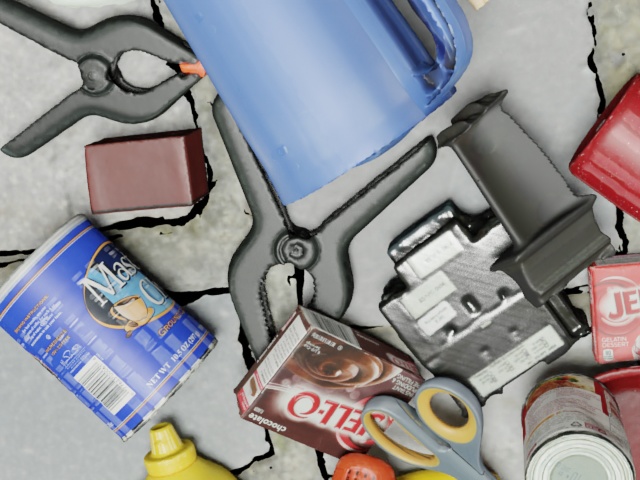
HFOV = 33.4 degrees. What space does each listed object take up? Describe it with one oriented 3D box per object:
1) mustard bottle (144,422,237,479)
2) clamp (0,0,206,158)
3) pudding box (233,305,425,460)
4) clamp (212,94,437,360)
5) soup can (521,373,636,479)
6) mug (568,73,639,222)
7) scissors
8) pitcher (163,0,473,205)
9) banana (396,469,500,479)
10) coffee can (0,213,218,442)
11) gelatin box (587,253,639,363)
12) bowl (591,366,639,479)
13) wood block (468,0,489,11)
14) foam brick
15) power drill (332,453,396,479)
[{"bbox_3d":[-0.097,0.234,0.844,0.096,0.058,0.191,-14,100,11],"label":"mustard bottle"},{"bbox_3d":[-0.168,-0.132,0.777,0.171,0.039,0.120,-12,114,6],"label":"clamp"},{"bbox_3d":[0.007,0.108,0.786,0.113,0.039,0.090,29,108,-26],"label":"pudding box"},{"bbox_3d":[-0.005,0.001,0.785,0.164,0.036,0.210,7,103,5],"label":"clamp"},{"bbox_3d":[0.166,0.136,0.697,0.068,0.102,0.068,2,104,9],"label":"soup can"},{"bbox_3d":[0.227,-0.066,0.712,0.081,0.093,0.117,36,75,5],"label":"mug"},{"bbox_3d":[0.124,0.163,0.768,0.201,0.016,0.096,32,129,-5],"label":"scissors"},{"bbox_3d":[-0.024,-0.157,0.665,0.149,0.145,0.243,-34,97,0],"label":"pitcher"},{"bbox_3d":[0.046,0.224,0.833,0.198,0.037,0.069,-40,120,18],"label":"banana"},{"bbox_3d":[-0.161,0.065,0.791,0.140,0.102,0.103,44,106,-3],"label":"coffee can"},{"bbox_3d":[0.238,0.047,0.759,0.089,0.030,0.073,-5,102,10],"label":"gelatin box"},{"bbox_3d":[0.232,0.159,0.774,0.162,0.055,0.162,2,104,9],"label":"bowl"},{"bbox_3d":[0.069,-0.256,0.684,0.091,0.090,0.206,-40,95,16],"label":"wood block"},{"bbox_3d":[-0.127,-0.051,0.784,0.078,0.053,0.051,-5,103,9],"label":"foam brick"},{"bbox_3d":[0.077,0.257,0.747,0.188,0.057,0.184,12,74,11],"label":"power drill"}]
